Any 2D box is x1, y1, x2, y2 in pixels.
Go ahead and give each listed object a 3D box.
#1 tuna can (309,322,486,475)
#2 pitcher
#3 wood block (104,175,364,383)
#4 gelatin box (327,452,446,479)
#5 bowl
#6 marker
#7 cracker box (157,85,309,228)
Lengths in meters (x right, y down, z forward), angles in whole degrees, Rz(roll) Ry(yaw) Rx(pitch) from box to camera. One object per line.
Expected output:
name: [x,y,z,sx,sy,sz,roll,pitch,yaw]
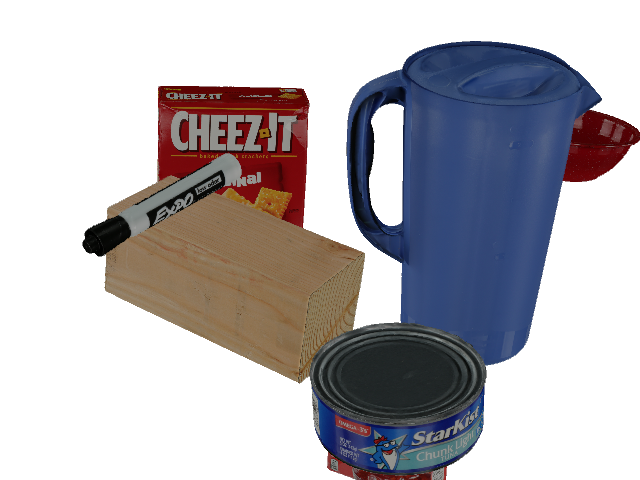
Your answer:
tuna can: [0.038,0.077,0.524,0.086,0.034,0.086,-2,27,1]
pitcher: [0.113,-0.026,0.840,0.149,0.243,0.144,24,36,34]
wood block: [-0.077,0.029,0.918,0.206,0.090,0.090,22,32,24]
gelatin box: [0.047,0.140,0.764,0.089,0.073,0.030,14,21,33]
bowl: [0.267,-0.106,1.181,0.162,0.055,0.162,6,23,-3]
marker: [-0.099,-0.023,0.674,0.120,0.020,0.020,-33,21,-35]
cracker box: [-0.100,-0.060,1.192,0.164,0.214,0.072,0,24,-9]
